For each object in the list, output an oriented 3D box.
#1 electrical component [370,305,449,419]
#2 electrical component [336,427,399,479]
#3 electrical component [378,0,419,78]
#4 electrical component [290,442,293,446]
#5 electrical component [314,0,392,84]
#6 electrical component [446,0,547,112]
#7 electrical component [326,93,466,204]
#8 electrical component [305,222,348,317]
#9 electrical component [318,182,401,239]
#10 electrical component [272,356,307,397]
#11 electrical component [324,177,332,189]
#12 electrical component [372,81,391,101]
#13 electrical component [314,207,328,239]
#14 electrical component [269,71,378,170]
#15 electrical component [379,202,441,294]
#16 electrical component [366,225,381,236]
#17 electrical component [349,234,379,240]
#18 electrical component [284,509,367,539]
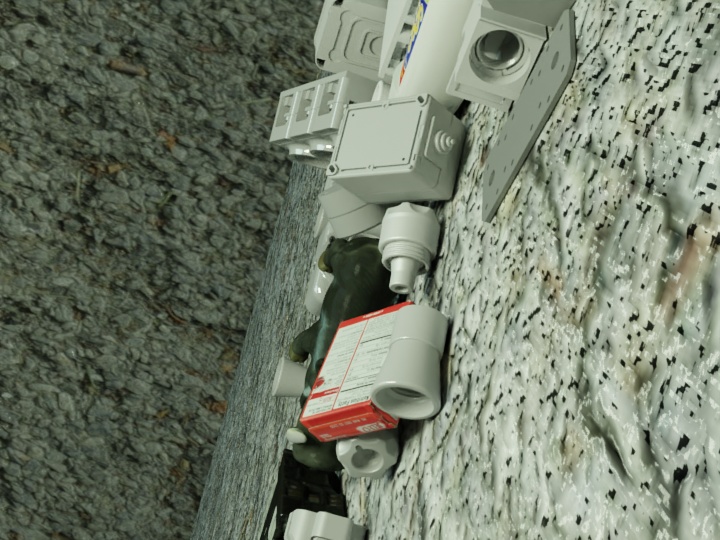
[{"bbox_3d":[0.034,0.055,0.676,0.044,0.044,0.065,116,171,-55],"label":"electrical component"},{"bbox_3d":[0.006,0.112,0.753,0.062,0.043,0.043,-87,14,-57],"label":"electrical component"},{"bbox_3d":[0.067,-0.255,0.929,0.105,0.060,0.186,113,168,-47],"label":"electrical component"},{"bbox_3d":[-0.034,0.137,0.998,0.044,0.044,0.065,131,157,-73],"label":"electrical component"},{"bbox_3d":[0.018,-0.223,1.018,0.057,0.113,0.078,-91,17,-53],"label":"electrical component"},{"bbox_3d":[0.086,-0.144,0.666,0.063,0.042,0.081,-83,11,-50],"label":"electrical component"},{"bbox_3d":[0.035,-0.086,0.790,0.096,0.061,0.061,-1,68,40],"label":"electrical component"},{"bbox_3d":[-0.017,-0.003,1.074,0.059,0.054,0.095,126,157,-69],"label":"electrical component"},{"bbox_3d":[0.001,-0.081,0.891,0.073,0.052,0.138,65,-159,-11],"label":"electrical component"},{"bbox_3d":[-0.064,0.122,1.168,0.045,0.055,0.045,-165,90,-81],"label":"electrical component"},{"bbox_3d":[-0.002,-0.111,1.171,0.138,0.052,0.073,-120,45,-79],"label":"electrical component"},{"bbox_3d":[0.038,-0.135,0.932,0.045,0.055,0.045,-165,90,-82],"label":"electrical component"},{"bbox_3d":[-0.018,-0.049,1.155,0.045,0.055,0.045,-165,90,-82],"label":"electrical component"},{"bbox_3d":[-0.015,-0.136,1.026,0.150,0.089,0.061,2,78,63],"label":"electrical component"},{"bbox_3d":[0.035,-0.014,0.781,0.043,0.043,0.062,121,161,-64],"label":"electrical component"},{"bbox_3d":[0.009,-0.058,1.016,0.055,0.047,0.055,-165,90,-82],"label":"electrical component"},{"bbox_3d":[0.000,0.000,0.990,0.079,0.043,0.077,-87,14,-56],"label":"electrical component"},{"bbox_3d":[-0.030,0.210,0.779,0.078,0.058,0.057,126,160,-68],"label":"electrical component"}]
